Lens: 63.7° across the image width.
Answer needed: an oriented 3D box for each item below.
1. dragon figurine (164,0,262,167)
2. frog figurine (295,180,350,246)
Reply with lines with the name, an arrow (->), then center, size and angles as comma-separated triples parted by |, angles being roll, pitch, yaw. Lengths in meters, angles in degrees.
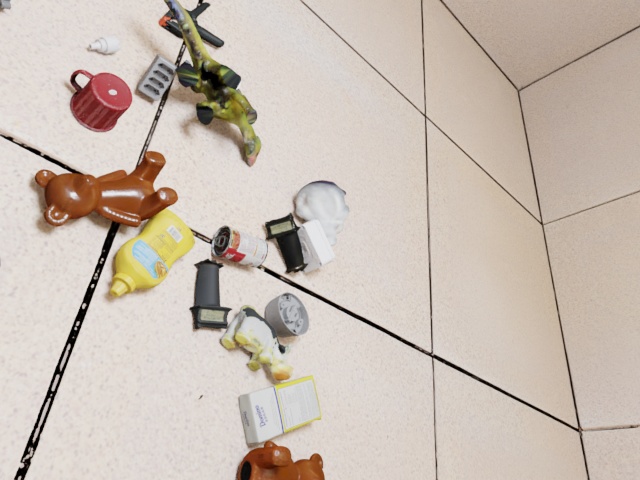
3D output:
dragon figurine -> -0.233, -0.361, 1.188 | 0.245, 0.122, 0.407 | -100, 167, -77
frog figurine -> 0.004, -0.066, 1.305 | 0.137, 0.121, 0.162 | 8, 70, -9
